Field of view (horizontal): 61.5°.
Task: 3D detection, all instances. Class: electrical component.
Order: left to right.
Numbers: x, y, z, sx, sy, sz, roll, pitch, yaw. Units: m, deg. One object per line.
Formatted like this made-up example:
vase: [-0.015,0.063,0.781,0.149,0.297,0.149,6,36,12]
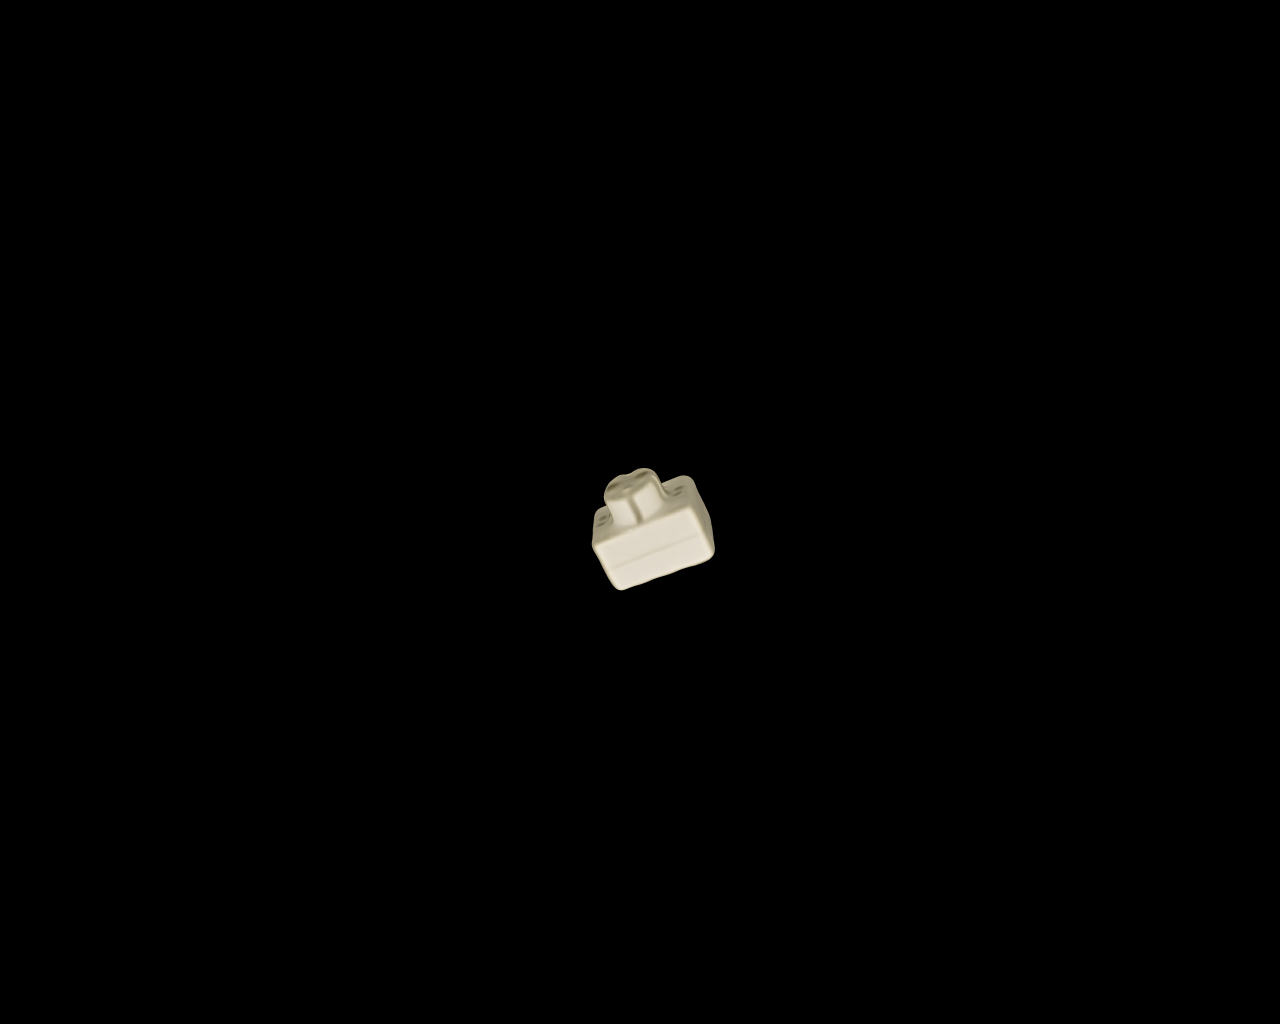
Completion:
electrical component: [0.001,-0.003,0.650,0.066,0.076,0.047,-22,25,10]
